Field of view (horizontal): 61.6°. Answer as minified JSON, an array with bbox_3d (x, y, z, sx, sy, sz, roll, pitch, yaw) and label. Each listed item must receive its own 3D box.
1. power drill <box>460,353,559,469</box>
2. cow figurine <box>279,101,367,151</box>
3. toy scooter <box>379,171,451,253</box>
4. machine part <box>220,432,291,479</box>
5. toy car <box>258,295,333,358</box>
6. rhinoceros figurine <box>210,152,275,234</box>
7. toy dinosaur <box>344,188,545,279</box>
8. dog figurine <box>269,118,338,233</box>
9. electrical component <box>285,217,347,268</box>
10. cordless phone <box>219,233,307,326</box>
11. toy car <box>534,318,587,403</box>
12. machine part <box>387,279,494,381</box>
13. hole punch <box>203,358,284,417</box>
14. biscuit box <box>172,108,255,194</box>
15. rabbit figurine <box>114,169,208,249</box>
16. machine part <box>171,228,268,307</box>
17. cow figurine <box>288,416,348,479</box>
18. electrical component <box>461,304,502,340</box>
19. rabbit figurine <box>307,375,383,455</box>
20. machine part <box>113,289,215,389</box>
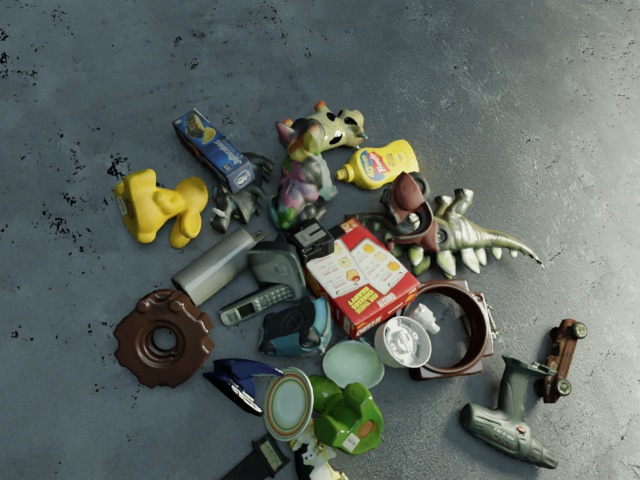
[{"bbox_3d":[0.426,0.356,1.136,0.232,0.086,0.207,20,94,-4],"label":"power drill"},{"bbox_3d":[0.019,-0.239,1.202,0.195,0.085,0.127,-31,79,-24],"label":"cow figurine"},{"bbox_3d":[0.179,-0.046,1.113,0.135,0.075,0.183,-25,89,-7],"label":"toy scooter"},{"bbox_3d":[-0.128,0.424,0.990,0.139,0.039,0.084,-35,89,-23],"label":"machine part"},{"bbox_3d":[-0.036,0.186,1.046,0.102,0.162,0.109,52,24,-36],"label":"toy car"},{"bbox_3d":[-0.164,-0.099,1.112,0.112,0.073,0.190,23,68,-9],"label":"rhinoceros figurine"},{"bbox_3d":[0.285,-0.013,1.208,0.472,0.105,0.198,4,81,-6],"label":"toy dinosaur"},{"bbox_3d":[-0.045,-0.135,1.075,0.109,0.219,0.191,23,65,22],"label":"dog figurine"},{"bbox_3d":[-0.002,-0.003,1.072,0.119,0.047,0.075,-27,55,-15],"label":"electrical component"},{"bbox_3d":[-0.124,0.084,1.043,0.184,0.146,0.089,-27,45,-13],"label":"cordless phone"},{"bbox_3d":[0.534,0.267,1.203,0.053,0.089,0.202,31,70,-6],"label":"toy car"},{"bbox_3d":[0.250,0.187,1.127,0.201,0.087,0.201,-4,77,-7],"label":"machine part"},{"bbox_3d":[-0.141,0.252,0.991,0.115,0.142,0.092,42,69,-17],"label":"hole punch"},{"bbox_3d":[-0.216,-0.180,1.086,0.059,0.062,0.203,-38,62,-18],"label":"biscuit box"},{"bbox_3d":[-0.290,-0.069,1.051,0.173,0.122,0.162,-23,84,-40],"label":"rabbit figurine"},{"bbox_3d":[-0.202,0.053,1.056,0.243,0.079,0.079,-39,88,-21],"label":"machine part"},{"bbox_3d":[-0.016,0.417,1.012,0.098,0.068,0.167,-28,82,-11],"label":"cow figurine"},{"bbox_3d":[0.361,0.185,1.202,0.078,0.045,0.102,-26,79,7],"label":"electrical component"},{"bbox_3d":[0.042,0.313,1.020,0.121,0.170,0.159,-54,131,-5],"label":"rabbit figurine"},{"bbox_3d":[-0.282,0.181,0.972,0.179,0.056,0.179,0,98,-2],"label":"machine part"}]
